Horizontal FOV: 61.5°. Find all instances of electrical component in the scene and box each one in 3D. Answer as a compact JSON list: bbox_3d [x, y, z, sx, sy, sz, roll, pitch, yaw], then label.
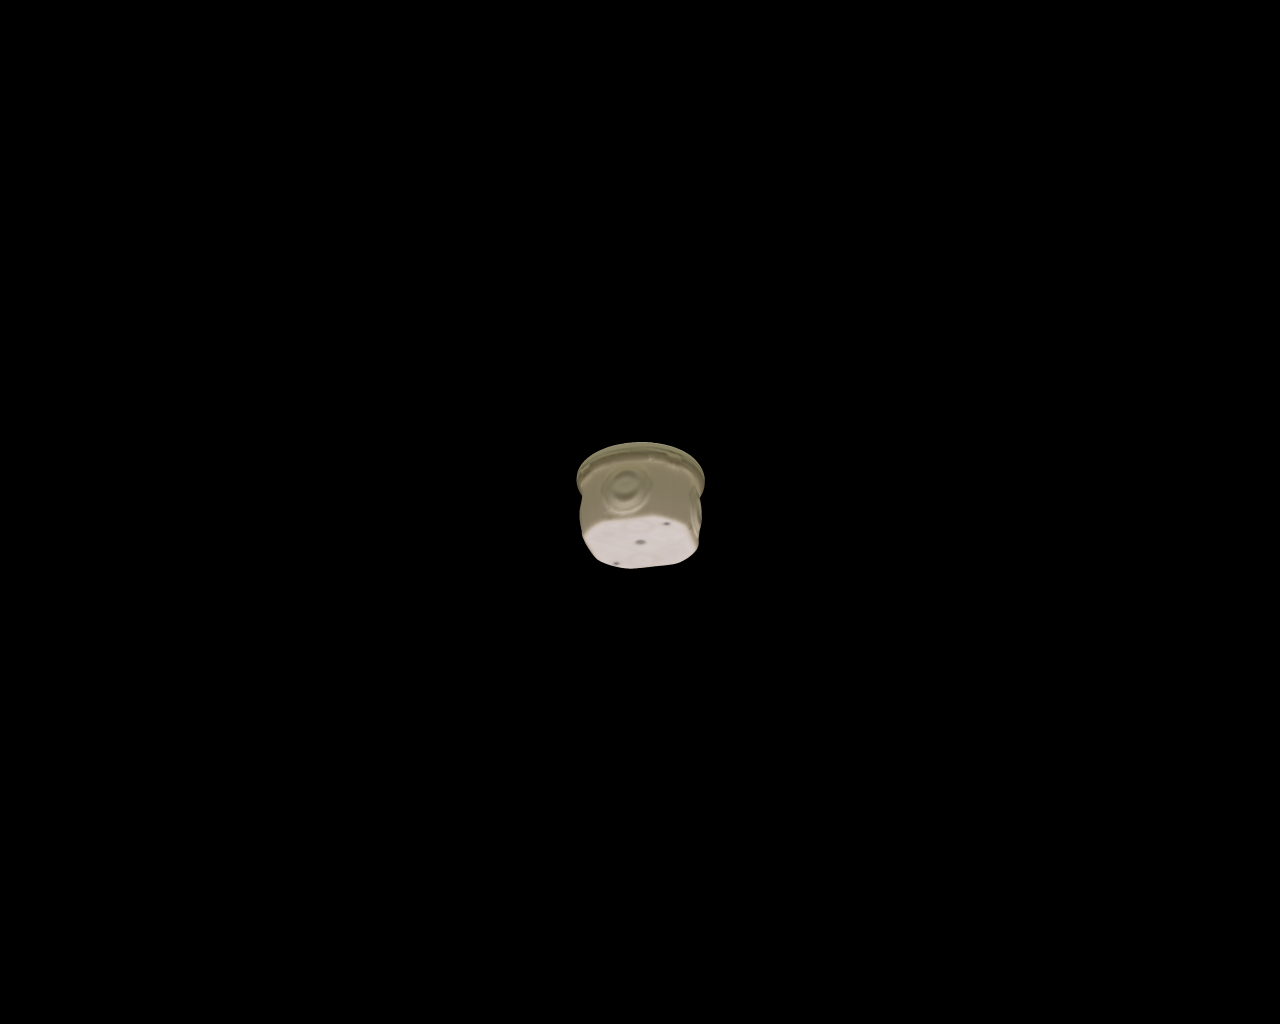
[{"bbox_3d":[0.001,-0.003,0.650,0.080,0.051,0.080,0,-30,0],"label":"electrical component"}]
